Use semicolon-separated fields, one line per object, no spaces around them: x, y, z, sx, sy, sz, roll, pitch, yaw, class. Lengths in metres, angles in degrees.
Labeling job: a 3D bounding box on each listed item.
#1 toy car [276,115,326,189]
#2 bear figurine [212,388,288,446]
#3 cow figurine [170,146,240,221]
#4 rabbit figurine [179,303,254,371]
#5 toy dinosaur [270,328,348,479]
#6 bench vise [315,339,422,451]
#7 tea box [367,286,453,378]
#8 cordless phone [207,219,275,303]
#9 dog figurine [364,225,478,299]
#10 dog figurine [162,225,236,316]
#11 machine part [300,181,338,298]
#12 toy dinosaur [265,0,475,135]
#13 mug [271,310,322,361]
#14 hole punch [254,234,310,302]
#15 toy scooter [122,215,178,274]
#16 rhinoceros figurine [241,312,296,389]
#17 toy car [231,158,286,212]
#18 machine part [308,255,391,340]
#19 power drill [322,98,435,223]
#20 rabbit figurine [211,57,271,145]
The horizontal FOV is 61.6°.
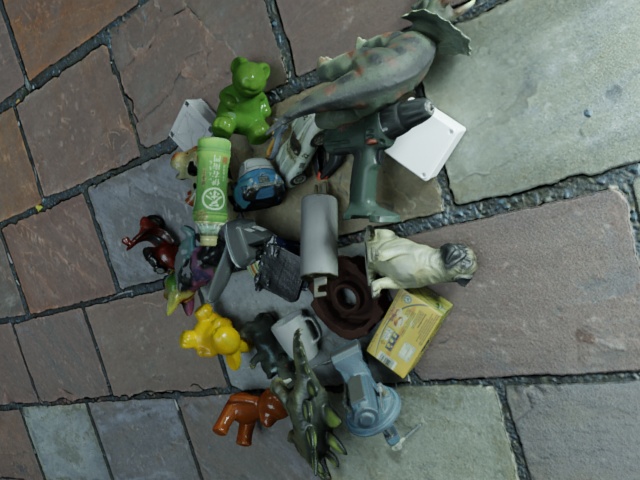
-0.041;-0.186;1.080;0.201;0.056;0.073;-57;49;46;toy car
-0.147;0.424;1.301;0.196;0.132;0.120;-13;137;41;bear figurine
-0.246;-0.130;1.203;0.195;0.085;0.127;33;105;-18;cow figurine
-0.243;0.245;1.295;0.162;0.122;0.173;45;155;-18;rabbit figurine
-0.021;0.363;1.149;0.199;0.105;0.470;31;139;59;toy dinosaur
0.103;0.329;1.098;0.129;0.224;0.240;-32;112;-2;bench vise
0.175;0.173;1.060;0.098;0.068;0.169;36;118;19;tea box
-0.183;0.048;1.171;0.089;0.146;0.184;26;99;5;cordless phone
0.184;0.032;1.016;0.191;0.172;0.121;-4;124;-2;dog figurine
-0.290;0.087;1.279;0.192;0.108;0.219;20;95;30;dog figurine
-0.002;-0.003;1.080;0.079;0.079;0.243;-13;68;35;machine part
0.104;-0.270;0.853;0.192;0.405;0.131;-1;130;52;toy dinosaur
-0.040;0.218;1.212;0.110;0.081;0.107;-25;98;24;mug
-0.069;0.058;1.164;0.116;0.092;0.142;25;115;17;hole punch
-0.424;0.021;1.365;0.075;0.135;0.184;-43;80;32;toy scooter
-0.111;0.262;1.272;0.112;0.073;0.190;-23;88;24;rhinoceros figurine
-0.135;-0.121;1.136;0.161;0.109;0.103;139;118;-73;toy car
0.062;0.118;1.126;0.180;0.056;0.179;10;109;30;machine part
0.100;-0.132;0.943;0.232;0.086;0.207;3;102;44;power drill
-0.142;-0.299;1.097;0.121;0.159;0.170;13;151;-12;rabbit figurine
